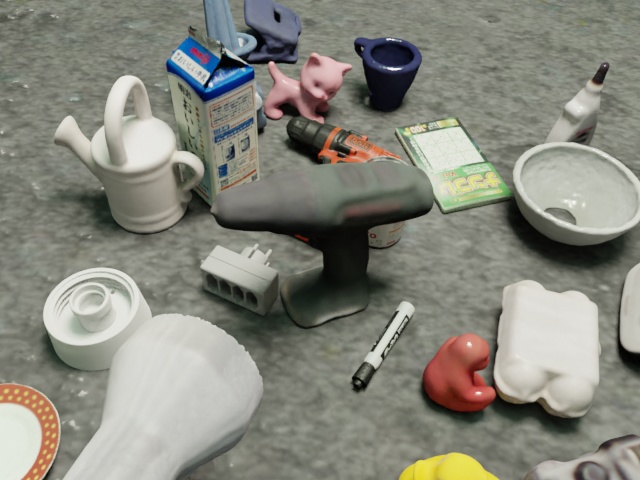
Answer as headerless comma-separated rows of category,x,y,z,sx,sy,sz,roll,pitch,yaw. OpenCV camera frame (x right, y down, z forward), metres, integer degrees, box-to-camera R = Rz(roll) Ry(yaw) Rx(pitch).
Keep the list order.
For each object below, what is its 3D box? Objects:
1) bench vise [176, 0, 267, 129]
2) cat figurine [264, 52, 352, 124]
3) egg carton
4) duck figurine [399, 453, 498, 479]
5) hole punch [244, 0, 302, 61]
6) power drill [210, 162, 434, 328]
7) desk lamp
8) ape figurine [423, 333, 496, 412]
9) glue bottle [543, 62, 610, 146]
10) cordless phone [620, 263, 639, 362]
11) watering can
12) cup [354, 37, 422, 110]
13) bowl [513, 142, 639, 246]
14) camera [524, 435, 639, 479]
bench vise,-0.127,-0.277,0.822,0.207,0.220,0.122,38,58,25
cat figurine,-0.020,-0.238,0.863,0.127,0.118,0.067,12,51,6
egg carton,0.244,0.115,0.621,0.107,0.069,0.150,14,51,8
duck figurine,0.126,0.223,0.514,0.104,0.086,0.077,9,51,4
hole punch,-0.082,-0.370,0.985,0.101,0.091,0.108,-2,51,-5
power drill,0.006,0.002,0.608,0.230,0.208,0.075,-17,54,-17
desk lamp,-0.130,0.190,0.442,0.117,0.214,0.203,17,52,10
ape figurine,0.147,0.130,0.588,0.076,0.092,0.078,1,51,-3
glue bottle,0.359,-0.169,0.794,0.078,0.173,0.037,-26,56,-22
cordless phone,0.404,0.045,0.613,0.094,0.185,0.148,18,52,11
watering can,-0.230,-0.106,0.692,0.173,0.194,0.100,-7,51,-9
cup,0.097,-0.261,0.904,0.117,0.095,0.092,35,57,23
bowl,0.331,-0.050,0.758,0.167,0.075,0.167,2,51,-2
camera,0.264,0.250,0.490,0.143,0.101,0.136,-10,52,-11
